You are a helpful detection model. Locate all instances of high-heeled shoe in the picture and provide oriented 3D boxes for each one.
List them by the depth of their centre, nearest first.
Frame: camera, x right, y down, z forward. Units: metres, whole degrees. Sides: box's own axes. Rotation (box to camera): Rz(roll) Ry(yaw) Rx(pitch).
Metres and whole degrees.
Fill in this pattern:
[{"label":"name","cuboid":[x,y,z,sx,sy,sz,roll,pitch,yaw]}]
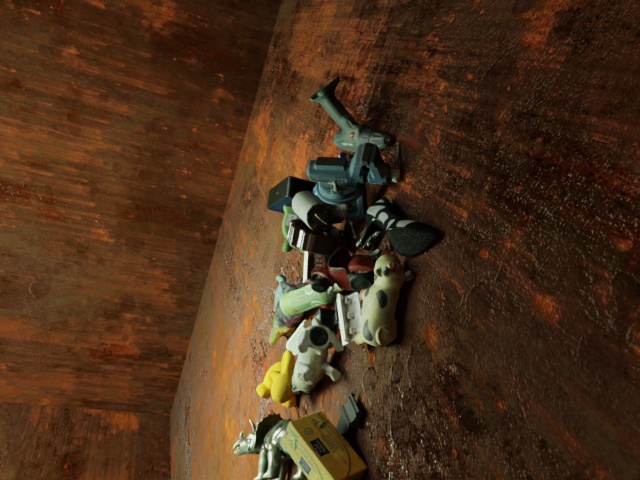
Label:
[{"label":"high-heeled shoe","cuboid":[0.180,-0.044,1.142,0.249,0.086,0.145,-3,45,52]}]

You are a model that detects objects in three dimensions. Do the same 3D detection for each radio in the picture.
[{"label":"radio","cuboid":[-0.081,-0.138,1.759,0.230,0.131,0.073,165,116,-68]}]

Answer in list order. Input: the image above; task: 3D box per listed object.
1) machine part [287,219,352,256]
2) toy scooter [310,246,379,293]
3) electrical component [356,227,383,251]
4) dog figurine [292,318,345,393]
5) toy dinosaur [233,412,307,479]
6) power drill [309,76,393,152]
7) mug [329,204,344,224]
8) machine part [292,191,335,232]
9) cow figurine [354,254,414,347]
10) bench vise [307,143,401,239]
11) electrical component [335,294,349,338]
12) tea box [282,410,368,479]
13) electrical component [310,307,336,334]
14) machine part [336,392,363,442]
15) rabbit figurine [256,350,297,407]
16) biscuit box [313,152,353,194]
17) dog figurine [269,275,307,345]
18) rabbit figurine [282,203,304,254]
[{"label":"machine part","cuboid":[-0.003,-0.004,1.417,0.179,0.179,0.056,-137,58,-67]},{"label":"toy scooter","cuboid":[0.072,0.064,1.257,0.184,0.075,0.135,-4,35,30]},{"label":"electrical component","cuboid":[0.118,-0.006,1.291,0.094,0.021,0.063,-51,25,33]},{"label":"dog figurine","cuboid":[-0.027,0.302,1.386,0.190,0.121,0.172,136,146,-63]},{"label":"toy dinosaur","cuboid":[-0.101,0.552,1.458,0.405,0.131,0.192,-39,43,51]},{"label":"power drill","cuboid":[0.076,-0.313,1.374,0.086,0.207,0.232,-48,18,-12]},{"label":"mug","cuboid":[0.039,-0.104,1.482,0.109,0.081,0.107,75,-169,-67]},{"label":"machine part","cuboid":[-0.020,-0.078,1.417,0.243,0.079,0.079,-136,60,-67]},{"label":"cow figurine","cuboid":[0.132,0.123,1.113,0.127,0.085,0.195,147,135,-70]},{"label":"bench vise","cuboid":[0.087,-0.125,1.296,0.240,0.224,0.129,79,-172,-48]},{"label":"electrical component","cuboid":[0.061,0.184,1.329,0.078,0.045,0.102,79,-174,-53]},{"label":"tea box","cuboid":[0.008,0.457,1.149,0.170,0.098,0.068,41,121,37]},{"label":"electrical component","cuboid":[0.016,0.220,1.419,0.119,0.048,0.075,129,146,-54]},{"label":"machine part","cuboid":[0.059,0.420,1.204,0.138,0.039,0.084,-71,24,15]},{"label":"rabbit figurine","cuboid":[-0.092,0.400,1.505,0.162,0.122,0.173,-56,-1,-1]},{"label":"biscuit box","cuboid":[0.042,-0.168,1.549,0.202,0.059,0.063,132,145,-54]},{"label":"dog figurine","cuboid":[-0.087,0.226,1.613,0.192,0.108,0.219,-148,67,-66]},{"label":"rabbit figurine","cuboid":[-0.061,-0.035,1.724,0.170,0.121,0.159,-106,22,-86]}]
